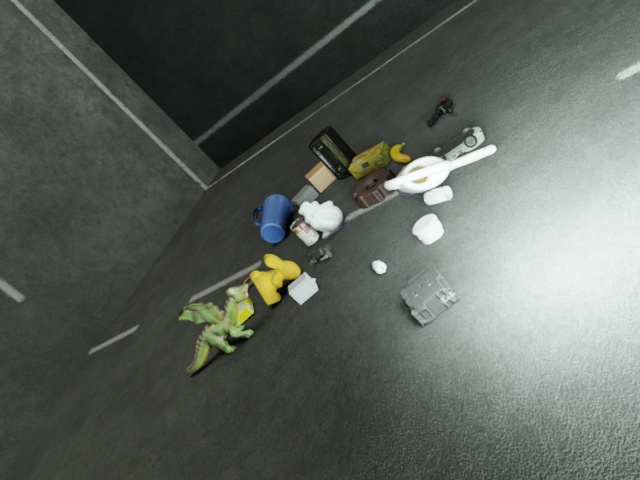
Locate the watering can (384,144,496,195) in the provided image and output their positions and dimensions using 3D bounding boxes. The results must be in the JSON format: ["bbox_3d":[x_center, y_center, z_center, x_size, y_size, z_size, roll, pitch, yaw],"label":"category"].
[{"bbox_3d":[0.361,-0.216,1.614,0.348,0.104,0.224,-18,1,-2],"label":"watering can"}]

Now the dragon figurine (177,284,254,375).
[{"bbox_3d":[-0.391,0.303,1.804,0.409,0.239,0.124,-39,27,6],"label":"dragon figurine"}]

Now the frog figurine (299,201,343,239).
[{"bbox_3d":[0.006,-0.098,1.950,0.122,0.157,0.140,-8,41,53],"label":"frog figurine"}]
